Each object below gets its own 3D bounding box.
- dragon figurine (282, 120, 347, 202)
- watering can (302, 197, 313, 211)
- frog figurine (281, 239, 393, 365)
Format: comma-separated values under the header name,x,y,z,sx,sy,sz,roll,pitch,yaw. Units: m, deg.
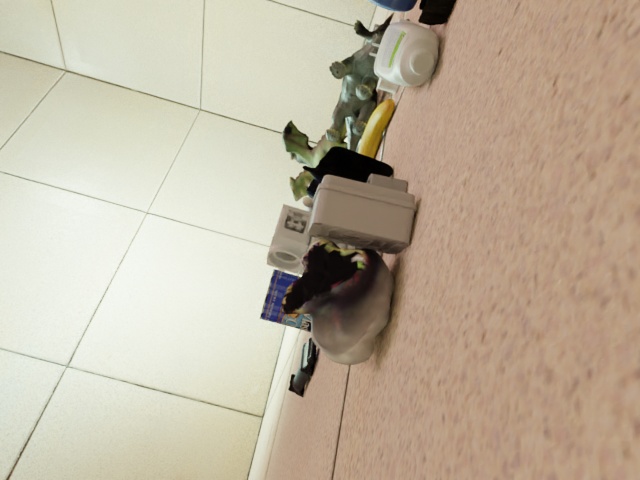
name,x,y,z,sx,sy,sz,roll,pitch,yaw
dragon figurine,-0.003,-0.291,1.576,0.125,0.243,0.401,-70,-4,-59
watering can,0.004,-0.062,1.227,0.353,0.104,0.220,-41,-27,-62
frog figurine,0.036,0.088,0.599,0.141,0.122,0.156,-92,-20,-51
